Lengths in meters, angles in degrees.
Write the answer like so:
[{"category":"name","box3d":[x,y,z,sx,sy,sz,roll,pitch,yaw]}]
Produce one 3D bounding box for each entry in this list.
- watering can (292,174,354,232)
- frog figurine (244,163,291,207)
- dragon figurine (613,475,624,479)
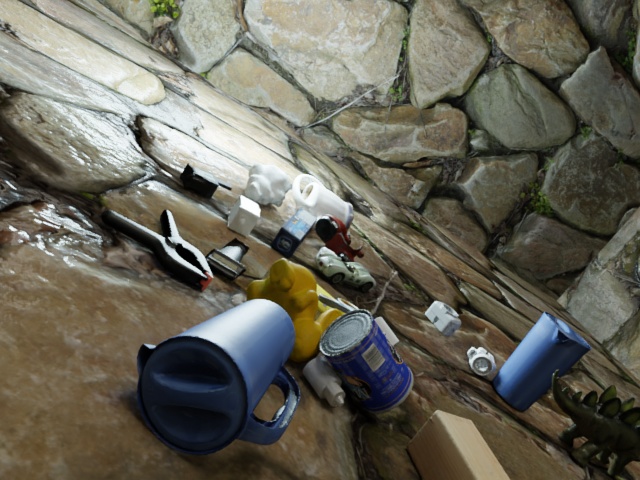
[{"category":"watering can","box3d":[0.005,-0.082,1.620,0.222,0.102,0.356,31,31,-24]},{"category":"frog figurine","box3d":[-0.159,-0.163,1.487,0.138,0.122,0.159,59,9,11]},{"category":"dragon figurine","box3d":[0.751,0.619,1.157,0.410,0.122,0.243,36,-1,-3]}]
